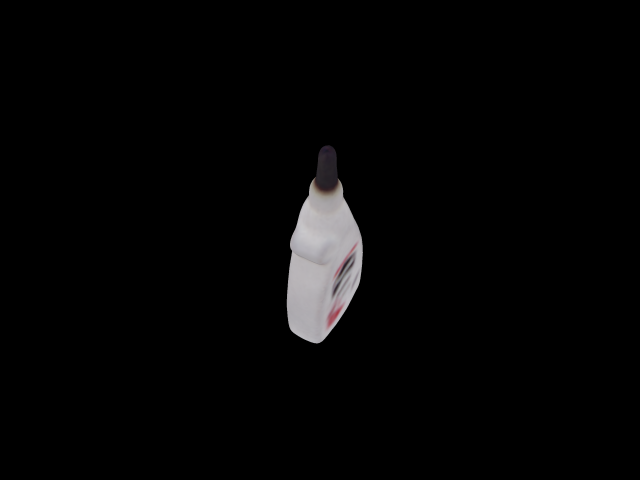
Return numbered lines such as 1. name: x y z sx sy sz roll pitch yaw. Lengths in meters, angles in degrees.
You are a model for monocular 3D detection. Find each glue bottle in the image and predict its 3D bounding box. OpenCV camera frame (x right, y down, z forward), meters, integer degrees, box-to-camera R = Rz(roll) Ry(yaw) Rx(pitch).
1. glue bottle: 0.004 0.001 0.400 0.037 0.173 0.078 21 56 16
